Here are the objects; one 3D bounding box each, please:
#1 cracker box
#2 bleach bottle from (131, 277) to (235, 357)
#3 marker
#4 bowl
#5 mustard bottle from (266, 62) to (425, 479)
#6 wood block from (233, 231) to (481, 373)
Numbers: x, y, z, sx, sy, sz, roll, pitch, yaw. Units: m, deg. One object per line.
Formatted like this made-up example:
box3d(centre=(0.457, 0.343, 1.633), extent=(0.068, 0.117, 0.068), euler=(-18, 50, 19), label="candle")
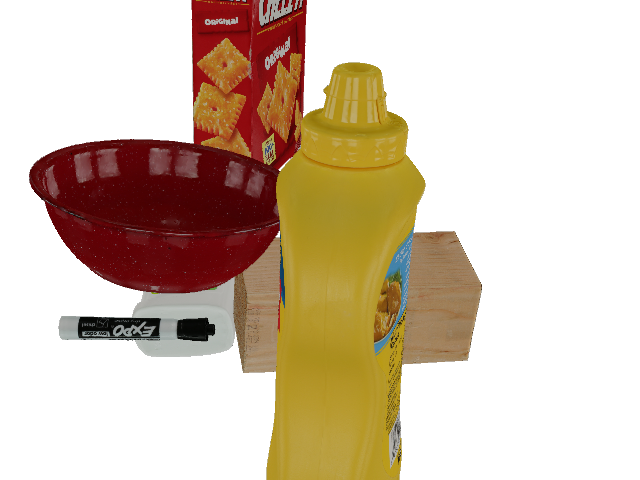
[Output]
box3d(centre=(-0.066, -0.174, 1.064), extent=(0.072, 0.214, 0.164), euler=(9, 22, 15), label="cracker box")
box3d(centre=(-0.131, 0.015, 1.124), extent=(0.102, 0.068, 0.251), euler=(-3, 36, 1), label="bleach bottle")
box3d(centre=(-0.143, 0.069, 0.834), extent=(0.121, 0.020, 0.020), euler=(0, 0, 3), label="marker")
box3d(centre=(-0.094, -0.011, 0.645), extent=(0.162, 0.055, 0.162), euler=(7, 21, -3), label="bowl")
box3d(centre=(0.010, 0.023, 0.436), extent=(0.058, 0.192, 0.096), euler=(8, 25, 11), label="mustard bottle")
box3d(centre=(0.028, 0.055, 0.967), extent=(0.206, 0.090, 0.091), euler=(-2, 34, -11), label="wood block")
